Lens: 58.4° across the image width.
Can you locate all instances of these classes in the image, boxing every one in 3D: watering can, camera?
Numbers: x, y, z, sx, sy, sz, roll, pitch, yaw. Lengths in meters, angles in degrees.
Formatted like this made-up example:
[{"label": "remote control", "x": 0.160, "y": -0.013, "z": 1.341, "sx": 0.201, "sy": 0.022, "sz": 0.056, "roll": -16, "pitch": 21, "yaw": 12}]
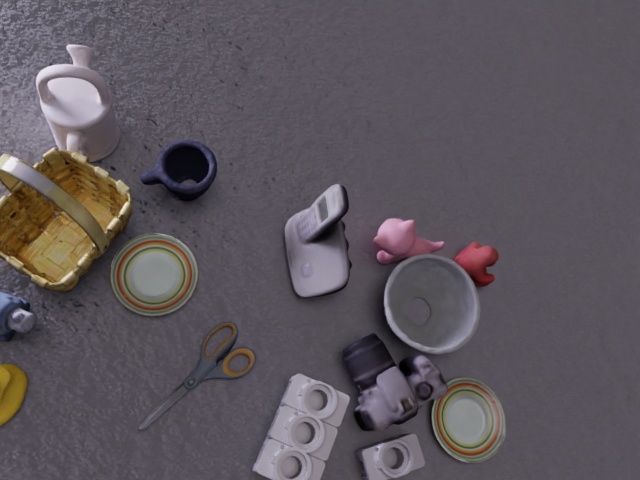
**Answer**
[{"label": "watering can", "x": -0.367, "y": -0.211, "z": 0.864, "sx": 0.101, "sy": 0.194, "sz": 0.173, "roll": -21, "pitch": 77, "yaw": -19}, {"label": "camera", "x": 0.108, "y": 0.209, "z": 0.888, "sx": 0.143, "sy": 0.100, "sz": 0.137, "roll": -24, "pitch": 79, "yaw": -20}]

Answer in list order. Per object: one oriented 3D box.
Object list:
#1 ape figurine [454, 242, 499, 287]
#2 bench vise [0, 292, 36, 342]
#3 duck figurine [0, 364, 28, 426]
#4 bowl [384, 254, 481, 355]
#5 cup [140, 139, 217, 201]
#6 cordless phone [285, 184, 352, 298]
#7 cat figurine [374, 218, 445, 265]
[{"label": "ape figurine", "x": 0.277, "y": 0.038, "z": 0.993, "sx": 0.076, "sy": 0.092, "sz": 0.078, "roll": 3, "pitch": 71, "yaw": -13}, {"label": "bench vise", "x": -0.474, "y": 0.053, "z": 0.734, "sx": 0.207, "sy": 0.219, "sz": 0.121, "roll": 6, "pitch": 70, "yaw": -12}, {"label": "duck figurine", "x": -0.446, "y": 0.209, "z": 0.759, "sx": 0.077, "sy": 0.086, "sz": 0.105, "roll": 38, "pitch": 67, "yaw": 1}, {"label": "bowl", "x": 0.175, "y": 0.111, "z": 0.952, "sx": 0.168, "sy": 0.074, "sz": 0.167, "roll": 4, "pitch": 71, "yaw": -12}, {"label": "cup", "x": -0.225, "y": -0.097, "z": 0.914, "sx": 0.118, "sy": 0.095, "sz": 0.091, "roll": -18, "pitch": 76, "yaw": -19}, {"label": "cordless phone", "x": 0.008, "y": 0.003, "z": 0.888, "sx": 0.094, "sy": 0.185, "sz": 0.147, "roll": -8, "pitch": 74, "yaw": -16}, {"label": "cat figurine", "x": 0.145, "y": 0.003, "z": 0.959, "sx": 0.128, "sy": 0.117, "sz": 0.067, "roll": 13, "pitch": 69, "yaw": -9}]
